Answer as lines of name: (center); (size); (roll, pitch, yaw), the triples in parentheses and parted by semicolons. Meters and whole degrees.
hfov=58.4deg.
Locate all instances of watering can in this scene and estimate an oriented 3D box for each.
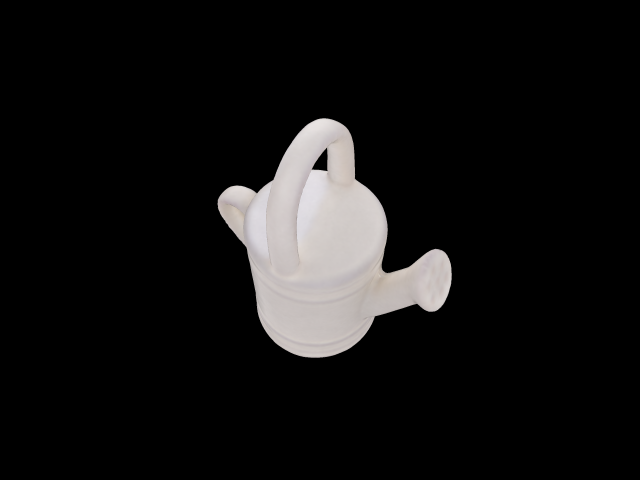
watering can: (0.005, 0.000, 0.401); (0.172, 0.194, 0.101); (6, 56, 5)
